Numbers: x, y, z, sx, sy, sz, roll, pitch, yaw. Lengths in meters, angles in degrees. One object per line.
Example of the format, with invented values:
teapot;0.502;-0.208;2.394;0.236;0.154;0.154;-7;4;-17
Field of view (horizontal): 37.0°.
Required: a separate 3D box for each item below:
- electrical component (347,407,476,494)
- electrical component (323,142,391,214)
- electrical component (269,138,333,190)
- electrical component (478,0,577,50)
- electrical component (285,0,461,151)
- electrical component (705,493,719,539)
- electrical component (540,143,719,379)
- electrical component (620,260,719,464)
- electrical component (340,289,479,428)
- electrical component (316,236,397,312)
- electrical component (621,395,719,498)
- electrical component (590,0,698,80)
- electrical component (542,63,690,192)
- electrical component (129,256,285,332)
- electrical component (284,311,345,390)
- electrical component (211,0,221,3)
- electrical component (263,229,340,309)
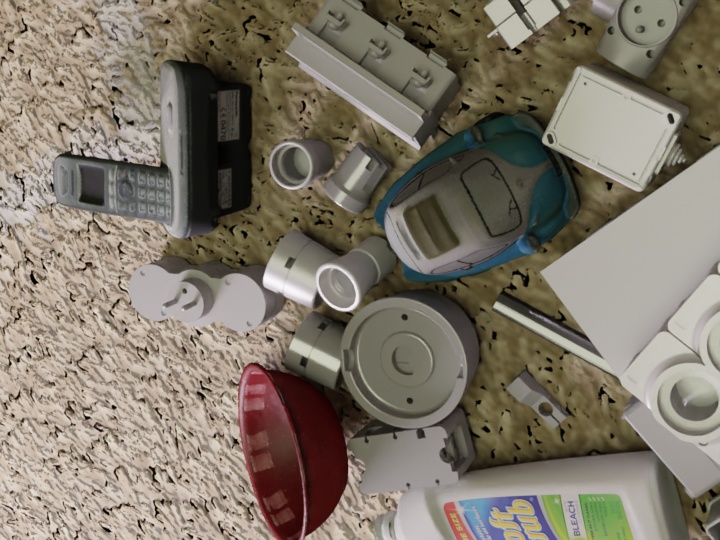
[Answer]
electrical component;0.045;0.149;0.897;0.089;0.056;0.050;-12;97;26
electrical component;-0.001;-0.075;0.873;0.040;0.040;0.046;40;109;10
electrical component;-0.047;-0.089;0.885;0.040;0.046;0.040;6;105;22
electrical component;0.116;-0.199;0.789;0.066;0.048;0.055;-35;94;26
electrical component;0.013;-0.156;0.832;0.121;0.079;0.063;36;92;12
electrical component;0.329;0.192;0.782;0.109;0.056;0.108;-42;84;26
electrical component;0.240;-0.013;0.770;0.186;0.060;0.105;-38;86;26
electrical component;0.255;0.043;0.706;0.089;0.062;0.150;40;114;11
electrical component;0.045;0.067;0.874;0.108;0.060;0.108;6;105;22
electrical component;0.000;0.000;0.875;0.044;0.065;0.044;20;127;28
electrical component;0.252;0.117;0.795;0.061;0.062;0.096;-43;84;26
electrical component;0.190;-0.188;0.759;0.079;0.044;0.077;35;114;13
electrical component;0.190;-0.101;0.770;0.096;0.061;0.061;29;113;15
electrical component;-0.143;0.024;0.939;0.138;0.074;0.052;6;105;22
electrical component;-0.030;0.069;0.912;0.047;0.055;0.055;26;111;12
electrical component;-0.124;-0.254;0.883;0.044;0.044;0.065;-33;93;26
electrical component;-0.047;0.001;0.903;0.047;0.055;0.055;28;112;12
